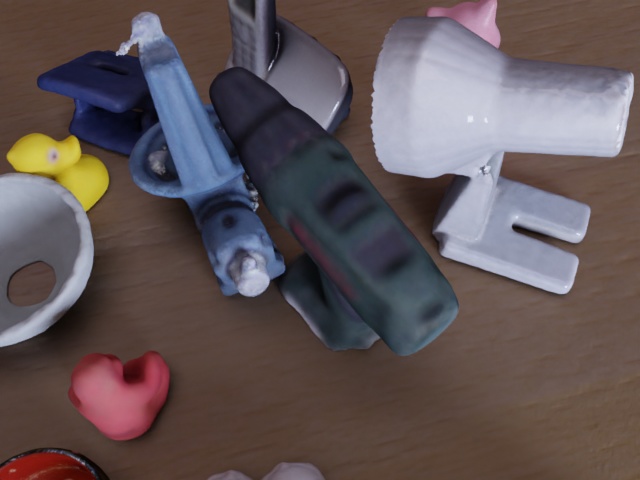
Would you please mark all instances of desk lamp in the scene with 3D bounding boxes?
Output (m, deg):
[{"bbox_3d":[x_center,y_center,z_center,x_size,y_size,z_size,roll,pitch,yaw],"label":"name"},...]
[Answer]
[{"bbox_3d":[0.144,-0.070,0.467,0.203,0.214,0.118,19,66,12],"label":"desk lamp"}]

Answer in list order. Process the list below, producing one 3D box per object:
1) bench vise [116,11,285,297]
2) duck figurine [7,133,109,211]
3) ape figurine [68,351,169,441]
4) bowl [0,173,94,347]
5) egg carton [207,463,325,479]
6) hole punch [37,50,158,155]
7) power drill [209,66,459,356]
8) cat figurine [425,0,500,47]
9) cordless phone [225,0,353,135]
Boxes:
[{"bbox_3d":[-0.084,-0.065,0.473,0.122,0.220,0.207,-39,68,-15],"label":"bench vise"},{"bbox_3d":[-0.271,-0.066,0.559,0.104,0.086,0.077,-27,65,-10],"label":"duck figurine"},{"bbox_3d":[-0.166,0.117,0.458,0.078,0.092,0.076,-3,63,2],"label":"ape figurine"},{"bbox_3d":[-0.278,0.027,0.519,0.167,0.075,0.167,-1,63,3],"label":"bowl"},{"bbox_3d":[-0.036,0.239,0.402,0.107,0.069,0.150,-9,63,-1],"label":"egg carton"},{"bbox_3d":[-0.219,-0.159,0.600,0.108,0.091,0.101,18,66,12],"label":"hole punch"},{"bbox_3d":[0.004,0.002,0.442,0.076,0.208,0.229,-38,67,-15],"label":"power drill"},{"bbox_3d":[0.162,-0.184,0.578,0.067,0.118,0.127,-32,66,-12],"label":"cat figurine"},{"bbox_3d":[-0.037,-0.186,0.551,0.147,0.185,0.094,39,71,20],"label":"cordless phone"}]
